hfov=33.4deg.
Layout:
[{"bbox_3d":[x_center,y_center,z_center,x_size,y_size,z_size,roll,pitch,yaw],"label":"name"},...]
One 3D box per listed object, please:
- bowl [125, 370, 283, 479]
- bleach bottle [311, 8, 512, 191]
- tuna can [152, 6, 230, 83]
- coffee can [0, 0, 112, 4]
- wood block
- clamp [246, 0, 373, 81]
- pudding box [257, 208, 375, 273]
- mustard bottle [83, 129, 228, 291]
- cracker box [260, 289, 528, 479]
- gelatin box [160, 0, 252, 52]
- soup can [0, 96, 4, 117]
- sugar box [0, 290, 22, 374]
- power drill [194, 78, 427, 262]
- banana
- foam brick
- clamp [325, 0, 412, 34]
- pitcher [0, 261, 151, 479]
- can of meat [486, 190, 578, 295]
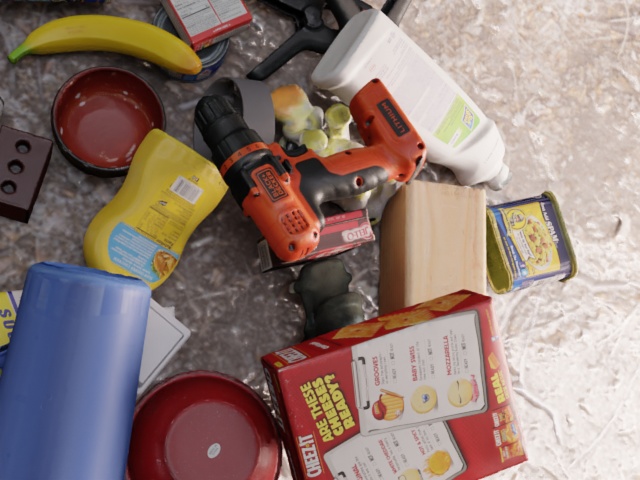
[{"bbox_3d":[-0.107,0.201,1.020,0.162,0.055,0.162,4,74,-15],"label":"bowl"},{"bbox_3d":[0.113,-0.132,1.151,0.250,0.068,0.102,39,76,-24],"label":"bleach bottle"},{"bbox_3d":[-0.140,-0.214,1.141,0.086,0.034,0.086,4,73,-15],"label":"tuna can"},{"bbox_3d":[-0.285,-0.294,1.085,0.140,0.103,0.103,-3,75,-17],"label":"coffee can"},{"bbox_3d":[0.115,0.053,1.108,0.090,0.091,0.206,7,73,-14],"label":"wood block"},{"bbox_3d":[-0.021,-0.251,1.181,0.171,0.039,0.120,-19,96,-26],"label":"clamp"},{"bbox_3d":[-0.007,0.001,1.074,0.090,0.114,0.039,-12,87,-19],"label":"pudding box"},{"bbox_3d":[-0.174,-0.006,1.039,0.096,0.058,0.191,34,88,-41],"label":"mustard bottle"},{"bbox_3d":[0.070,0.154,0.980,0.213,0.072,0.164,-17,100,-15],"label":"cracker box"},{"bbox_3d":[-0.125,-0.250,1.120,0.073,0.030,0.089,-28,83,-20],"label":"gelatin box"},{"bbox_3d":[-0.353,-0.098,1.028,0.068,0.069,0.102,18,70,-11],"label":"soup can"},{"bbox_3d":[-0.311,0.098,0.995,0.176,0.048,0.093,-8,77,-17],"label":"sugar box"},{"bbox_3d":[-0.007,-0.088,1.024,0.187,0.057,0.184,-26,74,-22],"label":"power drill"},{"bbox_3d":[-0.215,-0.200,1.095,0.198,0.037,0.069,3,64,4],"label":"banana"},{"bbox_3d":[-0.298,-0.064,1.043,0.053,0.051,0.078,17,70,-11],"label":"foam brick"},{"bbox_3d":[0.063,-0.230,1.178,0.164,0.036,0.210,-11,95,-28],"label":"clamp"},{"bbox_3d":[-0.232,0.143,0.929,0.149,0.145,0.243,12,89,-30],"label":"pitcher"},{"bbox_3d":[0.224,0.004,1.172,0.083,0.057,0.102,-12,78,-17],"label":"can of meat"}]
